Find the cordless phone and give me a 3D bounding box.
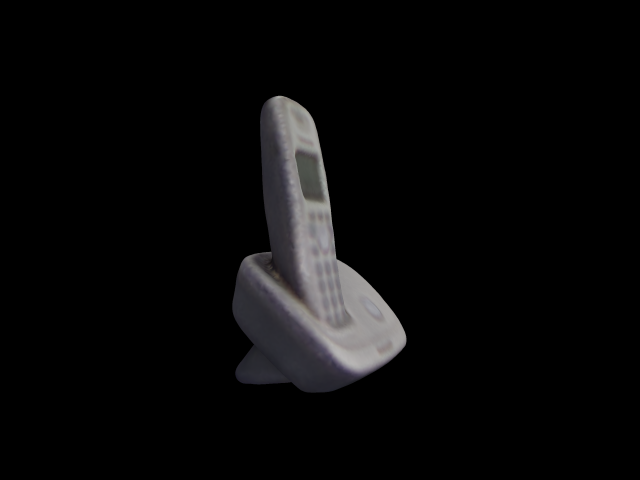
[{"bbox_3d":[0.004,0.001,0.400,0.094,0.185,0.148,0,0,21],"label":"cordless phone"}]
